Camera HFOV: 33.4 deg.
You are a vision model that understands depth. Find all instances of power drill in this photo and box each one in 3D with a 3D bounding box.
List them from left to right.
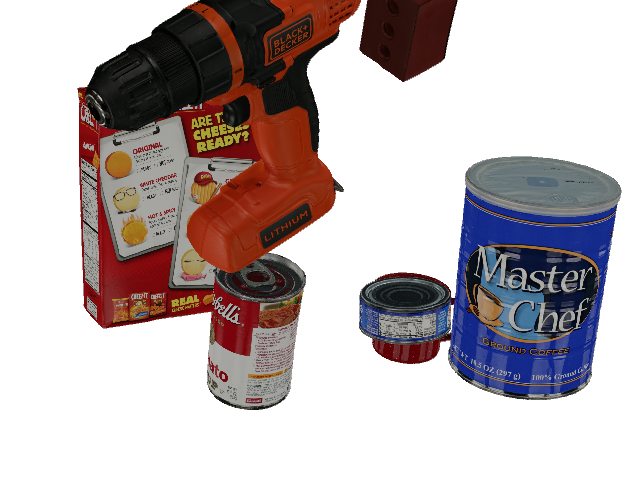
[{"bbox_3d":[-0.051,-0.068,0.650,0.184,0.188,0.057,-33,57,-26],"label":"power drill"}]

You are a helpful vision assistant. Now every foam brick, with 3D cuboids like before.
[{"bbox_3d":[0.070,-0.175,0.841,0.051,0.078,0.053,-35,61,-30],"label":"foam brick"}]

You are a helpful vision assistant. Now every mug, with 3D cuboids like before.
[{"bbox_3d":[0.117,0.094,1.271,0.117,0.081,0.093,0,22,-8],"label":"mug"}]

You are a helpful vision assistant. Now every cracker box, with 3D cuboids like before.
[{"bbox_3d":[-0.138,-0.038,0.995,0.163,0.214,0.072,-7,19,-29],"label":"cracker box"}]

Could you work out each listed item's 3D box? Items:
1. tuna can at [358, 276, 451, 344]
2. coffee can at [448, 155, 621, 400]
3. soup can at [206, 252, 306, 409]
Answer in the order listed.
[{"bbox_3d":[0.078,0.063,0.984,0.086,0.034,0.086,-1,19,0],"label":"tuna can"},{"bbox_3d":[0.145,0.024,0.738,0.103,0.140,0.103,2,22,-1],"label":"coffee can"},{"bbox_3d":[-0.050,0.068,0.811,0.068,0.102,0.068,6,29,-3],"label":"soup can"}]
